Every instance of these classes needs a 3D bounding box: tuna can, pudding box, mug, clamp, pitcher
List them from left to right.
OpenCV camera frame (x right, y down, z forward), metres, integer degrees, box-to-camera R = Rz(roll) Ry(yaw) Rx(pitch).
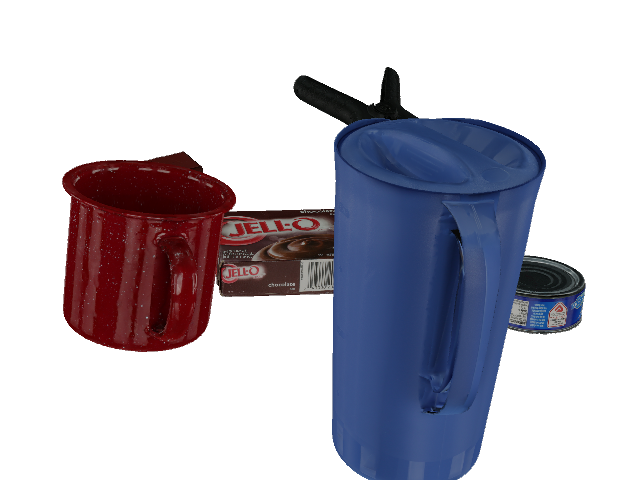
[{"bbox_3d":[-0.092,0.013,0.576,0.093,0.081,0.117,-2,23,-29],"label":"mug"},{"bbox_3d":[-0.031,0.009,0.889,0.113,0.039,0.090,0,29,-9],"label":"pudding box"},{"bbox_3d":[0.048,-0.120,1.060,0.120,0.039,0.171,-9,41,-17],"label":"clamp"},{"bbox_3d":[0.070,0.049,0.712,0.145,0.243,0.149,19,31,28],"label":"pitcher"},{"bbox_3d":[0.172,0.043,0.870,0.086,0.034,0.086,2,22,-1],"label":"tuna can"}]

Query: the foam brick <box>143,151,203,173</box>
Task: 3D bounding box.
[{"bbox_3d":[-0.162,-0.051,1.086,0.078,0.053,0.051,-17,30,-21],"label":"foam brick"}]
